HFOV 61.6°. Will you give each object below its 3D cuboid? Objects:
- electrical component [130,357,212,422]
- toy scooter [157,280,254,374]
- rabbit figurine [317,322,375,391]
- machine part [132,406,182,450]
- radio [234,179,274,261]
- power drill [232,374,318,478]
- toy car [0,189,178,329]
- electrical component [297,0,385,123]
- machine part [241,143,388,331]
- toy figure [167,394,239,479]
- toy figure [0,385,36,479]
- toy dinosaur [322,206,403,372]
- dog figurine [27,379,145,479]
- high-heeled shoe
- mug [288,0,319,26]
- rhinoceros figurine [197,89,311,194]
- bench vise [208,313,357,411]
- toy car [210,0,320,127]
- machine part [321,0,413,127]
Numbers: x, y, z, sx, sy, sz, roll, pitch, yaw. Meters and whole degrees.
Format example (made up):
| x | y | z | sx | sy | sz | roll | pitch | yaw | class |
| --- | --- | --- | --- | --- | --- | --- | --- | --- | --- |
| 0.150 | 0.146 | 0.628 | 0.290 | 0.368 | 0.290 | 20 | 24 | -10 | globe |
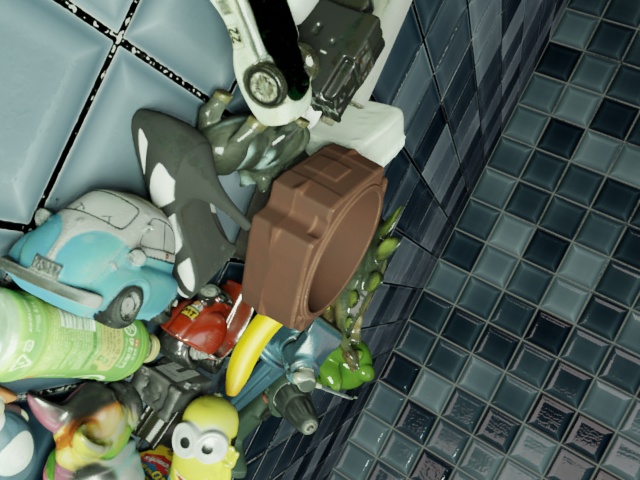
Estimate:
| x | y | z | sx | sy | sz | roll | pitch | yaw | class |
| --- | --- | --- | --- | --- | --- | --- | --- | --- | --- |
| -0.182 | 0.188 | 0.700 | 0.047 | 0.075 | 0.119 | -65 | 156 | 6 | electrical component |
| -0.138 | 0.103 | 0.703 | 0.135 | 0.075 | 0.183 | -58 | 164 | -11 | toy scooter |
| 0.006 | 0.207 | 0.958 | 0.170 | 0.159 | 0.121 | 34 | 88 | -33 | rabbit figurine |
| -0.195 | 0.262 | 0.752 | 0.138 | 0.039 | 0.084 | 49 | 60 | -35 | machine part |
| -0.032 | -0.022 | 0.808 | 0.131 | 0.073 | 0.229 | -66 | 160 | 9 | radio |
| -0.102 | 0.300 | 0.910 | 0.086 | 0.232 | 0.207 | 27 | 104 | -28 | power drill |
| -0.170 | 0.012 | 0.454 | 0.103 | 0.109 | 0.161 | -67 | 165 | -3 | toy car |
| 0.002 | -0.213 | 0.584 | 0.134 | 0.115 | 0.058 | -62 | 165 | -3 | electrical component |
| -0.001 | -0.002 | 0.667 | 0.201 | 0.087 | 0.201 | -41 | 155 | -48 | machine part |
| -0.150 | 0.278 | 0.666 | 0.089 | 0.082 | 0.180 | -119 | -143 | -63 | toy figure |
| -0.278 | 0.151 | 0.443 | 0.064 | 0.058 | 0.154 | -99 | -169 | -46 | toy figure |
| 0.075 | 0.011 | 0.940 | 0.198 | 0.105 | 0.471 | 119 | -16 | -44 | toy dinosaur |
| -0.255 | 0.247 | 0.555 | 0.191 | 0.109 | 0.219 | -45 | 150 | -35 | dog figurine |
| -0.153 | -0.025 | 0.557 | 0.086 | 0.145 | 0.248 | -50 | -175 | -36 | high-heeled shoe |
| -0.021 | -0.268 | 0.522 | 0.107 | 0.081 | 0.109 | -60 | 170 | 29 | mug |
| -0.065 | -0.103 | 0.604 | 0.190 | 0.073 | 0.112 | -10 | 133 | -62 | rhinoceros figurine |
| -0.076 | 0.189 | 0.834 | 0.240 | 0.224 | 0.128 | -45 | 130 | 11 | bench vise |
| -0.057 | -0.200 | 0.473 | 0.073 | 0.056 | 0.201 | -50 | 130 | -40 | toy car |
| 0.060 | -0.267 | 0.717 | 0.243 | 0.079 | 0.079 | -67 | 160 | 9 | machine part |
